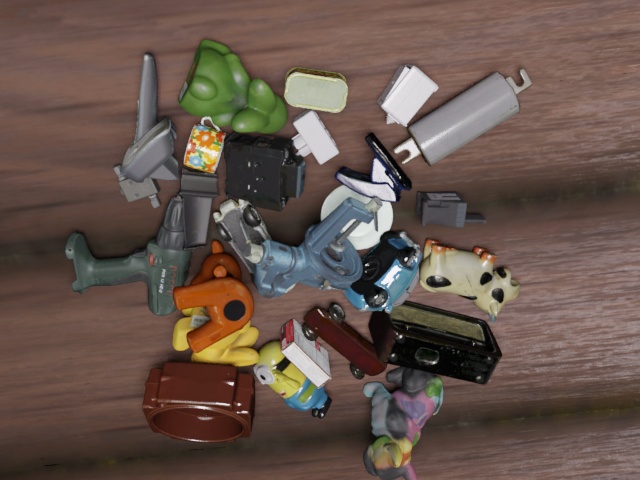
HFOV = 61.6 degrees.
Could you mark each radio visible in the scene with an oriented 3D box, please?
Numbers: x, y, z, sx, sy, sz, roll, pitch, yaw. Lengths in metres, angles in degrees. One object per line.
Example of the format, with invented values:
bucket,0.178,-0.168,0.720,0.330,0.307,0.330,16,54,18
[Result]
radio,0.213,0.186,1.007,0.230,0.131,0.073,13,113,-7

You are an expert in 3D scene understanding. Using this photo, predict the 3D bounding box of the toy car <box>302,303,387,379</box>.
toy car,0.053,0.195,1.049,0.202,0.053,0.089,41,120,-17

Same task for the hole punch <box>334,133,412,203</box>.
hole punch,0.090,-0.106,0.892,0.092,0.142,0.116,-42,93,12

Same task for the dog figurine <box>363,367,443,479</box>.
dog figurine,0.166,0.358,1.029,0.191,0.219,0.108,-29,113,10

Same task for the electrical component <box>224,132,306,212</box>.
electrical component,-0.091,-0.114,0.894,0.134,0.058,0.114,11,124,12

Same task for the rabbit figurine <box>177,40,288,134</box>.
rabbit figurine,-0.119,-0.224,0.839,0.170,0.159,0.121,20,101,-25

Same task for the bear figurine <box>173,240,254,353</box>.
bear figurine,-0.186,0.084,0.913,0.132,0.196,0.120,-19,116,-17

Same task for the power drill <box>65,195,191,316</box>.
power drill,-0.335,0.025,0.959,0.207,0.086,0.231,-1,116,-12

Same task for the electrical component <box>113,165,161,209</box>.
electrical component,-0.318,-0.093,0.939,0.063,0.021,0.093,-19,113,6

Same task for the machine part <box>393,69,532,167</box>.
machine part,0.234,-0.197,0.884,0.243,0.079,0.079,-31,109,9

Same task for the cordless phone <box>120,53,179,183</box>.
cordless phone,-0.264,-0.192,0.836,0.089,0.147,0.184,1,112,-16

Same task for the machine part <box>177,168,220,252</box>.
machine part,-0.208,-0.048,0.911,0.084,0.039,0.138,4,93,-45

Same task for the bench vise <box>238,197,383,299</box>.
bench vise,0.000,0.005,0.879,0.223,0.129,0.240,26,127,-29

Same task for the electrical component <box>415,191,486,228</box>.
electrical component,0.232,-0.053,0.943,0.119,0.075,0.047,2,112,2

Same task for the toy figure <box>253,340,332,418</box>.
toy figure,-0.054,0.275,1.060,0.180,0.089,0.082,41,130,-15

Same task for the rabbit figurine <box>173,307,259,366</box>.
rabbit figurine,-0.197,0.190,1.024,0.162,0.122,0.173,6,126,-14

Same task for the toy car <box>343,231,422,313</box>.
toy car,0.125,0.067,0.983,0.161,0.109,0.102,-47,129,4

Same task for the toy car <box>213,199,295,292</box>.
toy car,-0.116,0.015,0.971,0.073,0.056,0.201,-28,108,11

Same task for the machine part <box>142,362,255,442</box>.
machine part,-0.227,0.316,1.027,0.201,0.087,0.200,3,141,-4

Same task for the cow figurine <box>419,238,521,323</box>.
cow figurine,0.278,0.076,0.991,0.195,0.085,0.127,11,105,-8
